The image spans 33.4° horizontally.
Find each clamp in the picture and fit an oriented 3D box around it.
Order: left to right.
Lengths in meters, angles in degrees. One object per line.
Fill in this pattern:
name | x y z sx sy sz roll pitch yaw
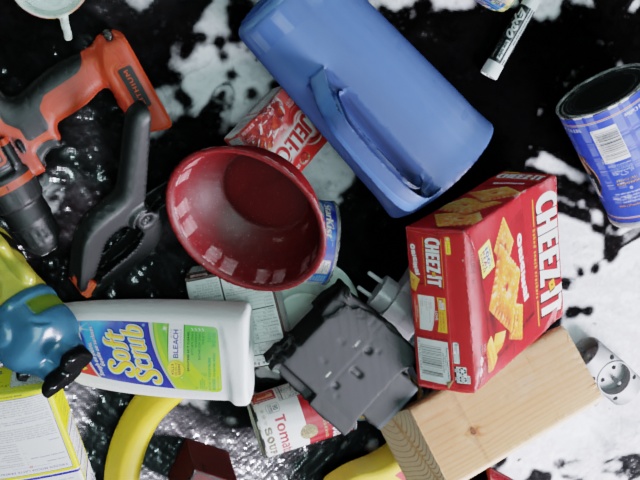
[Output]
clamp | -0.165 -0.032 1.022 0.164 0.036 0.210 8 122 -52

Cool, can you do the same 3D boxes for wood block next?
wood block | 0.178 0.178 1.115 0.205 0.090 0.091 -23 81 -24

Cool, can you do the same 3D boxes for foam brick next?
foam brick | -0.122 0.251 1.107 0.053 0.078 0.051 23 99 -17

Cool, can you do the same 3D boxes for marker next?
marker | 0.203 -0.221 1.094 0.020 0.020 0.121 27 97 -19

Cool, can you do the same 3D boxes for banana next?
banana | -0.178 0.203 1.091 0.070 0.037 0.198 37 102 17

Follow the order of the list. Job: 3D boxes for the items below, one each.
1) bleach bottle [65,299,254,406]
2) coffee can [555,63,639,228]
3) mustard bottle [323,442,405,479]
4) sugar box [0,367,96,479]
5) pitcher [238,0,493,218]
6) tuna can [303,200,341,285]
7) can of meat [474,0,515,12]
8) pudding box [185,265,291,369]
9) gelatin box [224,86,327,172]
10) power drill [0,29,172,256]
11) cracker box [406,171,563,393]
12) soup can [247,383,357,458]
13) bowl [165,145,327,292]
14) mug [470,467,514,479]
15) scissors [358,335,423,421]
bleach bottle | -0.192 0.108 1.037 0.251 0.068 0.102 0 100 3
coffee can | 0.322 -0.098 1.113 0.103 0.103 0.140 -33 110 -4
mustard bottle | 0.105 0.250 1.170 0.191 0.058 0.096 -32 116 -2
sugar box | -0.283 0.200 1.040 0.093 0.048 0.176 -9 127 -1
pitcher | 0.038 -0.142 1.004 0.242 0.149 0.145 45 78 -15
tuna can | -0.007 0.001 1.065 0.033 0.086 0.086 6 103 -14
can of meat | 0.163 -0.286 1.047 0.083 0.057 0.102 23 98 -22
pudding box | -0.081 0.076 1.080 0.090 0.039 0.113 -11 110 6
gelatin box | -0.040 -0.099 1.038 0.073 0.030 0.089 53 56 -19
power drill | -0.237 -0.097 0.995 0.187 0.057 0.184 -29 113 -6
cracker box | 0.171 0.036 1.064 0.213 0.072 0.164 -27 116 -50
soup can | -0.020 0.182 1.120 0.102 0.068 0.068 -17 108 -9
bowl | -0.062 -0.031 1.000 0.162 0.055 0.162 12 129 15
mug | 0.183 0.309 1.190 0.081 0.093 0.117 30 68 -24
scissors | 0.075 0.116 1.154 0.096 0.016 0.202 -4 105 -13
